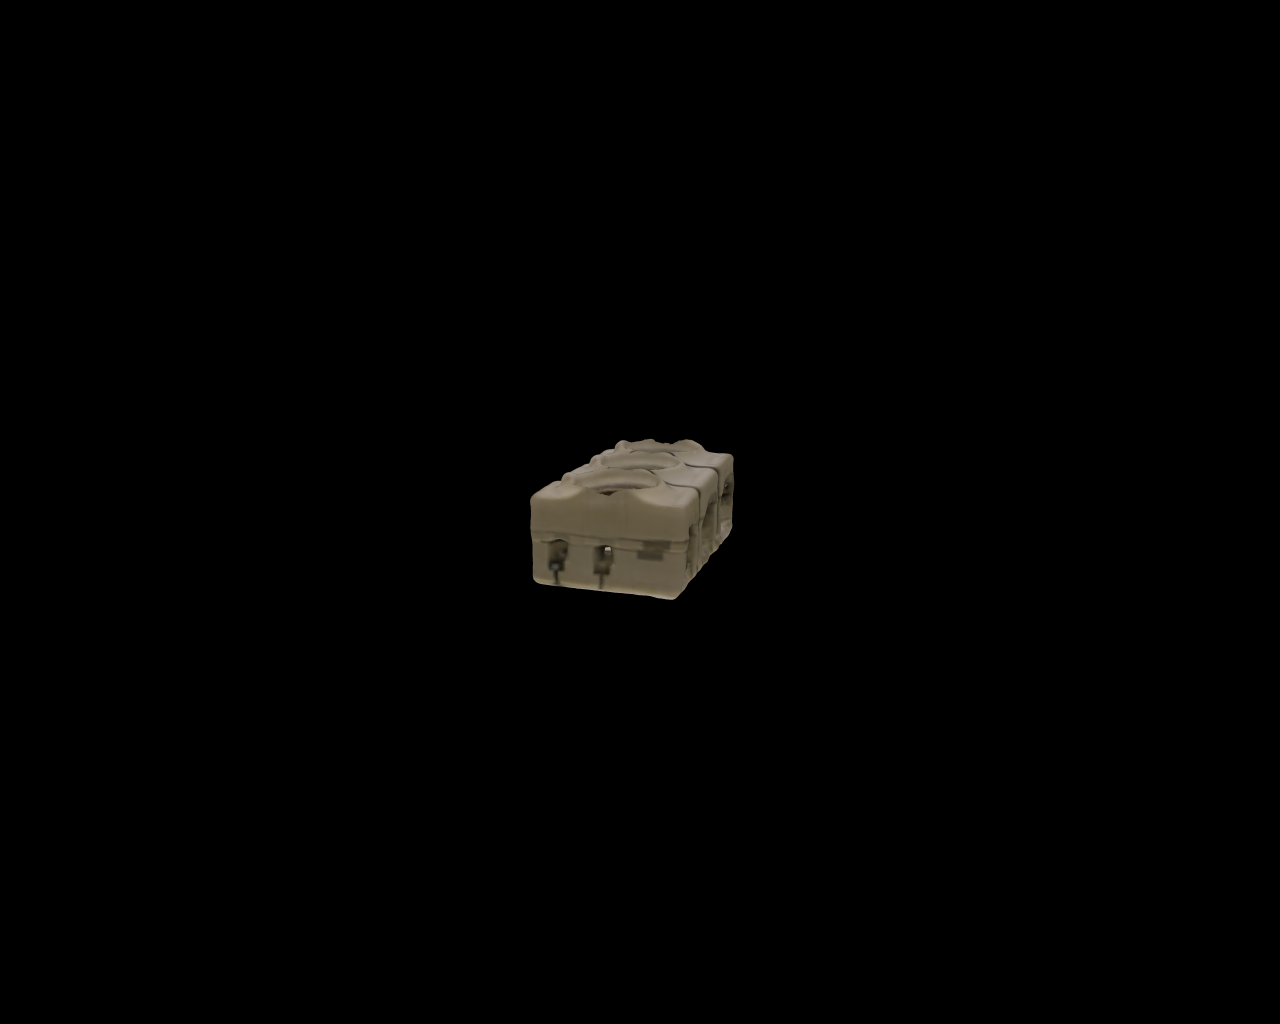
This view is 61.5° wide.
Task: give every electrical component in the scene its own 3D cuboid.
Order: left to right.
[{"bbox_3d":[0.001,-0.003,0.650,0.089,0.061,0.150,4,15,15],"label":"electrical component"}]
